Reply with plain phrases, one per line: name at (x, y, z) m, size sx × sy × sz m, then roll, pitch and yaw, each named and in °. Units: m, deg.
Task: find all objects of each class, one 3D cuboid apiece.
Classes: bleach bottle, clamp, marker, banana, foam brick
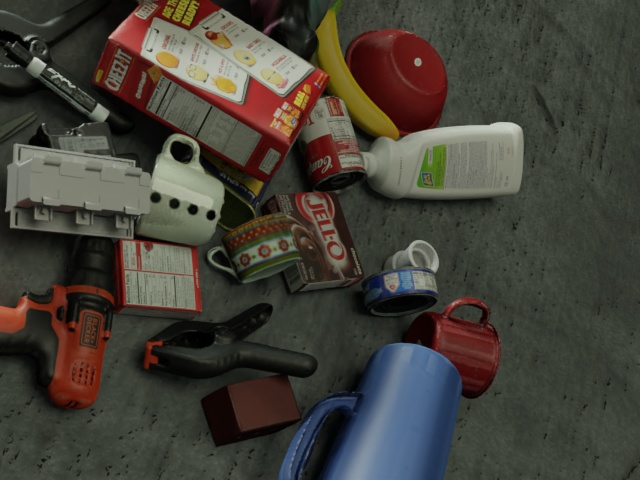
bleach bottle at (0.147, -0.102, 1.351) m, size 0.250 × 0.068 × 0.102 m, roll -2°, pitch 95°, yaw -35°
clamp at (-0.289, -0.181, 1.104) m, size 0.209 × 0.036 × 0.164 m, roll -9°, pitch 75°, yaw -40°
marker at (-0.266, -0.159, 1.077) m, size 0.121 × 0.020 × 0.020 m, roll 37°, pitch 50°, yaw -23°
banana at (0.034, -0.207, 1.340) m, size 0.069 × 0.037 × 0.198 m, roll -22°, pitch 88°, yaw -9°
foam brick at (-0.068, 0.170, 1.072) m, size 0.078 × 0.053 × 0.051 m, roll -6°, pitch 71°, yaw -38°
clamp at (-0.098, 0.102, 1.082) m, size 0.171 × 0.039 × 0.120 m, roll 3°, pitch 21°, yaw -23°

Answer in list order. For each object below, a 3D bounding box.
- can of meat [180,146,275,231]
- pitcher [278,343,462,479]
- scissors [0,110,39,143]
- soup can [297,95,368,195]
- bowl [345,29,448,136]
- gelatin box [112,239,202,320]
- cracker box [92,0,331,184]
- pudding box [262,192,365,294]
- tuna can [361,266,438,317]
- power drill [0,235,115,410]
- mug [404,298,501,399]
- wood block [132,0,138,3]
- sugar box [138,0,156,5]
can of meat at (-0.104, -0.073, 1.169) m, size 0.102 × 0.058 × 0.083 m, roll 37°, pitch 49°, yaw -15°
pitcher at (0.062, 0.221, 1.095) m, size 0.149 × 0.145 × 0.242 m, roll 76°, pitch 27°, yaw -43°
scissors at (-0.338, -0.062, 1.021) m, size 0.201 × 0.016 × 0.096 m, roll -22°, pitch 83°, yaw -41°
soup can at (0.010, -0.112, 1.264) m, size 0.068 × 0.069 × 0.102 m, roll -3°, pitch 69°, yaw -37°
bowl at (0.114, -0.219, 1.404) m, size 0.161 × 0.055 × 0.162 m, roll 17°, pitch 58°, yaw -29°
gelatin box at (-0.167, 0.040, 1.083) m, size 0.089 × 0.030 × 0.073 m, roll 7°, pitch 64°, yaw -31°
cracker box at (-0.112, -0.172, 1.147) m, size 0.213 × 0.072 × 0.164 m, roll 30°, pitch 39°, yaw -4°
pudding box at (-0.008, 0.002, 1.212) m, size 0.089 × 0.039 × 0.113 m, roll -5°, pitch 71°, yaw -38°
tuna can at (0.092, 0.060, 1.224) m, size 0.086 × 0.086 × 0.034 m, roll 6°, pitch 65°, yaw -34°
power drill at (-0.278, 0.051, 0.978) m, size 0.187 × 0.057 × 0.184 m, roll 18°, pitch 55°, yaw -27°
mug at (0.153, 0.119, 1.224) m, size 0.081 × 0.117 × 0.093 m, roll 16°, pitch 19°, yaw -23°
wood block at (-0.228, -0.346, 1.197) m, size 0.205 × 0.090 × 0.090 m, roll 24°, pitch 56°, yaw -25°
sugar box at (-0.141, -0.320, 1.157) m, size 0.175 × 0.048 × 0.093 m, roll -26°, pitch 85°, yaw -37°
